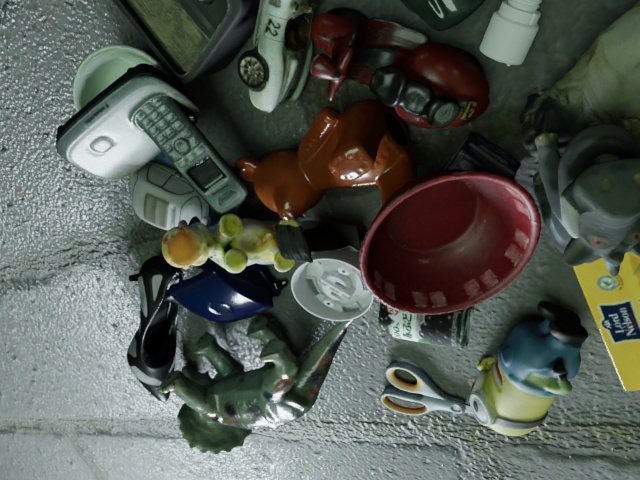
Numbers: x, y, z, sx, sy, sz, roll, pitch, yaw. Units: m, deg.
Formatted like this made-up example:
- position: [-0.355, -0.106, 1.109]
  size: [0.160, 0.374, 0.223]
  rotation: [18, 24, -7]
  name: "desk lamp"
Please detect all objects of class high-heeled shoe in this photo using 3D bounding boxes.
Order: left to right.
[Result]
- position: [-0.238, 0.144, 0.839]
  size: [0.145, 0.086, 0.248]
  rotation: [-3, 104, 41]
  name: "high-heeled shoe"

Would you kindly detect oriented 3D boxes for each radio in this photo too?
- position: [-0.159, -0.292, 0.550]
  size: [0.131, 0.073, 0.229]
  rotation: [-32, 101, 38]
  name: "radio"

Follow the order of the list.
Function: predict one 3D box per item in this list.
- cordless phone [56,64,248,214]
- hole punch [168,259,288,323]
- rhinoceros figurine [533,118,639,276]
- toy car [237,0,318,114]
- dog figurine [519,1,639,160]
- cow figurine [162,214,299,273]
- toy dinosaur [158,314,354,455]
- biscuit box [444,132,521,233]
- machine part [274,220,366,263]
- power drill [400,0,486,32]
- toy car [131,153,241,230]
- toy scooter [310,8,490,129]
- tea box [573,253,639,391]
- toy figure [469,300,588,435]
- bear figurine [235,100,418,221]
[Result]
- position: [-0.181, -0.089, 0.606]
  size: [0.146, 0.089, 0.184]
  rotation: [-34, 109, 13]
  name: "cordless phone"
- position: [-0.131, 0.068, 0.747]
  size: [0.142, 0.092, 0.115]
  rotation: [-25, 108, 33]
  name: "hole punch"
- position: [0.200, -0.028, 0.396]
  size: [0.073, 0.190, 0.112]
  rotation: [-2, 80, 18]
  name: "rhinoceros figurine"
- position: [-0.030, -0.223, 0.523]
  size: [0.056, 0.073, 0.201]
  rotation: [29, 128, 14]
  name: "toy car"
- position: [0.274, -0.121, 0.423]
  size: [0.172, 0.121, 0.190]
  rotation: [25, 147, 5]
  name: "dog figurine"
- position: [-0.117, 0.002, 0.651]
  size: [0.098, 0.167, 0.068]
  rotation: [5, 93, 56]
  name: "cow figurine"
- position: [-0.088, 0.222, 0.804]
  size: [0.405, 0.131, 0.192]
  rotation: [-16, 122, 30]
  name: "toy dinosaur"
- position: [0.125, -0.013, 0.575]
  size: [0.063, 0.059, 0.202]
  rotation: [34, 129, 5]
  name: "biscuit box"
- position: [-0.001, -0.002, 0.605]
  size: [0.084, 0.139, 0.039]
  rotation: [12, 100, 24]
  name: "machine part"
- position: [0.077, -0.279, 0.389]
  size: [0.232, 0.086, 0.207]
  rotation: [51, 152, -16]
  name: "power drill"
- position: [-0.185, -0.057, 0.689]
  size: [0.162, 0.103, 0.109]
  rotation: [29, 129, 12]
  name: "toy car"
- position: [0.061, -0.149, 0.481]
  size: [0.184, 0.135, 0.075]
  rotation: [30, 126, 8]
  name: "toy scooter"
- position: [0.314, 0.055, 0.511]
  size: [0.098, 0.068, 0.169]
  rotation: [-20, 108, 35]
  name: "tea box"
- position: [0.236, 0.153, 0.605]
  size: [0.089, 0.082, 0.180]
  rotation: [31, 126, 12]
  name: "toy figure"
- position: [-0.001, -0.064, 0.571]
  size: [0.196, 0.132, 0.120]
  rotation: [-24, 132, 30]
  name: "bear figurine"
